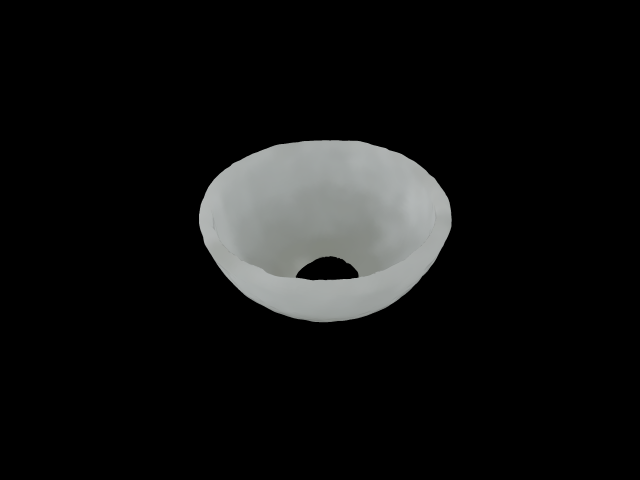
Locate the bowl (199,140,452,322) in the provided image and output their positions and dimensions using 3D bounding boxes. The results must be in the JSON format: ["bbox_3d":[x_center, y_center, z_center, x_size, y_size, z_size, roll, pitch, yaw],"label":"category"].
[{"bbox_3d":[0.004,0.001,0.400,0.167,0.075,0.167,0,40,0],"label":"bowl"}]
